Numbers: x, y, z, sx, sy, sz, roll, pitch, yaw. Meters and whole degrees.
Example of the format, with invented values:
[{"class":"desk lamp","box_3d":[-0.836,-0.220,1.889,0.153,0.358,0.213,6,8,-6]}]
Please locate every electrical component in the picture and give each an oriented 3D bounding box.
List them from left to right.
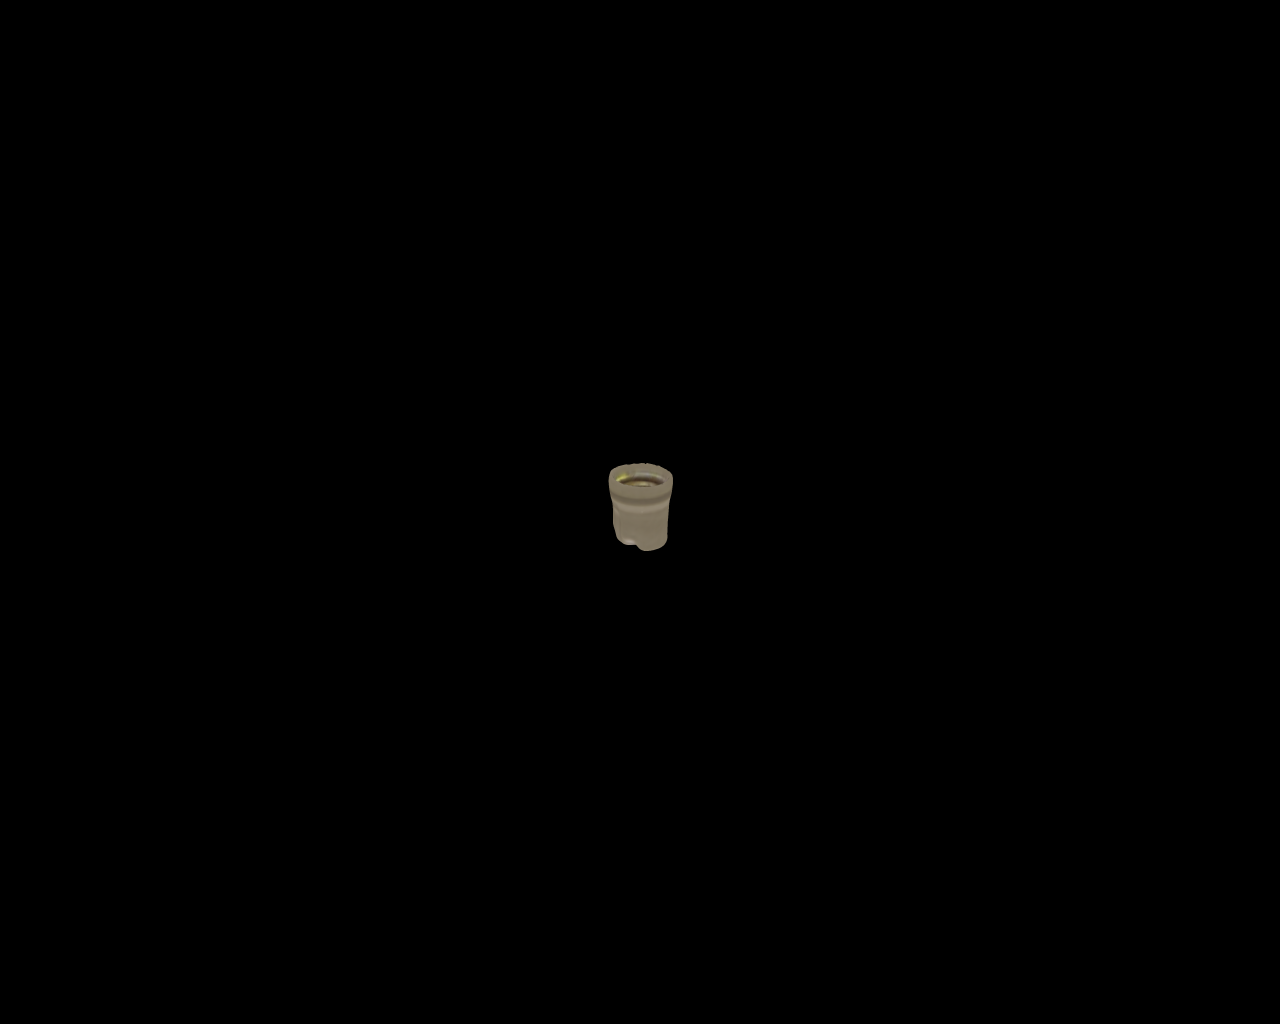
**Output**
[{"class":"electrical component","box_3d":[0.001,-0.003,0.650,0.040,0.046,0.040,0,25,0]}]
